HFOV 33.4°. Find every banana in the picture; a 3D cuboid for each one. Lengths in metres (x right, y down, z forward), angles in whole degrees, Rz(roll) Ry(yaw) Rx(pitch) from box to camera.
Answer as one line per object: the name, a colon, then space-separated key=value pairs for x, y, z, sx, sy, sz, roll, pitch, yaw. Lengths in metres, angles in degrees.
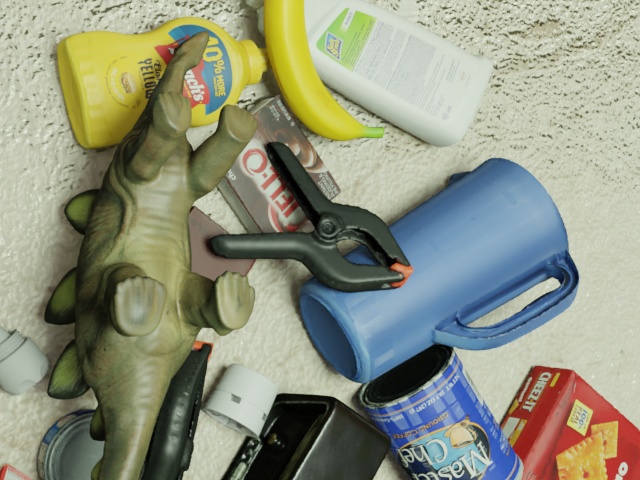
banana: x=-0.012 y=-0.163 z=0.956 sx=0.069 sy=0.037 sz=0.197 roll=-33 pitch=116 yaw=-12

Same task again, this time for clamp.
clamp: x=-0.127 y=0.187 z=0.899 sx=0.036 sy=0.165 sz=0.210 roll=11 pitch=59 yaw=1
clamp: x=-0.006 y=0.001 z=0.918 sx=0.171 sy=0.039 sz=0.120 roll=34 pitch=72 yaw=8

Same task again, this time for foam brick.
foam brick: x=-0.105 y=0.013 z=0.939 sx=0.078 sy=0.051 sz=0.053 roll=41 pitch=70 yaw=-20

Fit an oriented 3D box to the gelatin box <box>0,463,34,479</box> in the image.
gelatin box: x=-0.239 y=0.229 z=0.854 sx=0.089 sy=0.030 sz=0.073 roll=37 pitch=109 yaw=-20

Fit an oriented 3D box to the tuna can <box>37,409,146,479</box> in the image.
tuna can: x=-0.192 y=0.186 z=0.896 sx=0.086 sy=0.034 sz=0.086 roll=1 pitch=87 yaw=-27

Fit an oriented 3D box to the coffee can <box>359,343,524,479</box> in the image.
coffee can: x=0.115 y=0.182 z=1.014 sx=0.102 sy=0.103 sz=0.140 roll=-37 pitch=104 yaw=-24

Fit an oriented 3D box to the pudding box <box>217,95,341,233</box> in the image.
pudding box: x=-0.047 y=-0.061 z=0.979 sx=0.090 sy=0.039 sz=0.113 roll=-41 pitch=106 yaw=-23

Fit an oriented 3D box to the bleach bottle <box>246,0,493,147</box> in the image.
bleach bottle: x=0.040 y=-0.186 z=1.016 sx=0.250 sy=0.068 sz=0.102 roll=28 pitch=78 yaw=-21

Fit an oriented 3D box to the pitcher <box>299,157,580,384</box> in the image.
pitcher: x=0.111 y=0.037 z=0.999 sx=0.242 sy=0.149 sz=0.145 roll=-30 pitch=100 yaw=-21

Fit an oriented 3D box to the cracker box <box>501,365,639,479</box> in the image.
cracker box: x=0.272 y=0.258 z=1.109 sx=0.213 sy=0.072 sz=0.164 roll=41 pitch=71 yaw=-20

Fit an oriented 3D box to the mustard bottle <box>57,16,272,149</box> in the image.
mustard bottle: x=-0.125 y=-0.144 z=0.932 sx=0.191 sy=0.058 sz=0.096 roll=-15 pitch=97 yaw=-27
